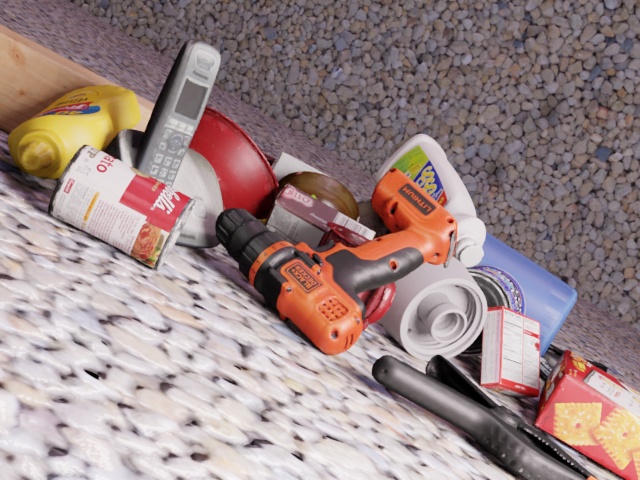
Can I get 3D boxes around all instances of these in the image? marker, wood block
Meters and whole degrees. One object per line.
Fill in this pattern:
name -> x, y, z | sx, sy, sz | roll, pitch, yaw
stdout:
marker -> 0.302, 0.180, 1.368 | 0.020, 0.020, 0.121 | 27, 8, -15
wood block -> -0.267, -0.139, 1.134 | 0.206, 0.090, 0.091 | 26, 8, -14

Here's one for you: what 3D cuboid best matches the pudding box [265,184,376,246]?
pudding box -> -0.008, 0.001, 1.165 | 0.113, 0.090, 0.039 | 31, 50, 3

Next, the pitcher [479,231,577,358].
pitcher -> 0.217, 0.053, 1.437 | 0.243, 0.149, 0.145 | 31, -29, 13

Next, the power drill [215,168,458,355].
power drill -> 0.019, 0.004, 0.990 | 0.185, 0.187, 0.057 | 45, -30, 28

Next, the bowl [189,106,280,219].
bowl -> -0.122, -0.072, 1.186 | 0.162, 0.055, 0.162 | 33, -31, 22

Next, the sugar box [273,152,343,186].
sugar box -> -0.029, -0.061, 1.430 | 0.093, 0.048, 0.176 | 28, -14, -4

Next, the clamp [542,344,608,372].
clamp -> 0.344, 0.173, 1.485 | 0.171, 0.039, 0.120 | 29, 7, 0

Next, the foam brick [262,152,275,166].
foam brick -> -0.101, -0.084, 1.410 | 0.053, 0.078, 0.051 | 27, 9, 0

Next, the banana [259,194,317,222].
banana -> -0.088, -0.049, 1.293 | 0.198, 0.069, 0.037 | 25, -29, 40

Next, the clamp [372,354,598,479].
clamp -> 0.151, 0.159, 0.919 | 0.210, 0.036, 0.164 | 34, 9, 16

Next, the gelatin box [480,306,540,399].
gelatin box -> 0.208, 0.123, 1.166 | 0.030, 0.089, 0.073 | -14, -26, 43

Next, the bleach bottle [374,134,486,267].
bleach bottle -> 0.147, -0.041, 1.309 | 0.068, 0.102, 0.251 | 44, 8, -29

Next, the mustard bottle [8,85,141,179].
mustard bottle -> -0.236, -0.098, 0.994 | 0.096, 0.058, 0.191 | -8, 18, 9

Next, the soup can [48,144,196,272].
soup can -> -0.163, -0.027, 0.882 | 0.102, 0.068, 0.068 | 28, 8, -3

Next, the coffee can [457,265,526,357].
coffee can -> 0.189, 0.083, 1.284 | 0.103, 0.103, 0.140 | 31, 9, 15

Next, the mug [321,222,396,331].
mug -> 0.035, 0.044, 1.069 | 0.093, 0.081, 0.117 | 23, 10, -39

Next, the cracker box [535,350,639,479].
cracker box -> 0.335, 0.209, 1.126 | 0.214, 0.072, 0.164 | 31, 9, 9
